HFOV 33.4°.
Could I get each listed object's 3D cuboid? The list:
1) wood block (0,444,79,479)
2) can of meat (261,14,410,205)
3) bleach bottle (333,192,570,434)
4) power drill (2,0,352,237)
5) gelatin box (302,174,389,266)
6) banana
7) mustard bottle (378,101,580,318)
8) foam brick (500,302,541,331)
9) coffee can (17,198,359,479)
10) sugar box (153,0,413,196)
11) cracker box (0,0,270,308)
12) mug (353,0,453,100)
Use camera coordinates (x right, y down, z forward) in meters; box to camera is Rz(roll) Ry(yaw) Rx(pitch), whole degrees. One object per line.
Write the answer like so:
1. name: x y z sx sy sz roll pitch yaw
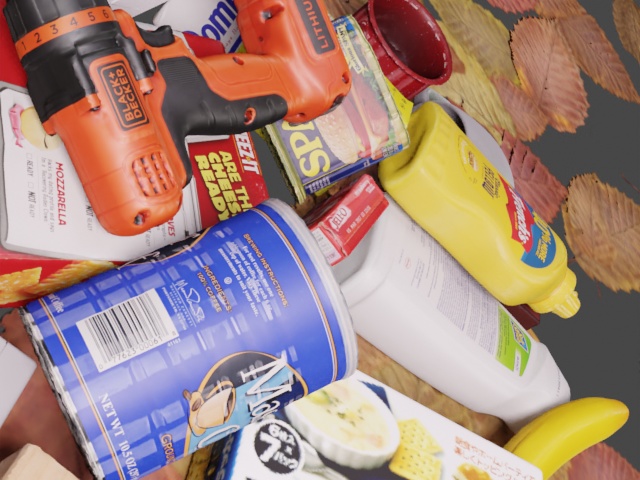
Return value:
1. wood block: -0.150 0.194 0.411 0.090 0.091 0.205 44 40 -15
2. can of meat: 0.001 -0.087 0.702 0.057 0.084 0.102 -129 -165 -75
3. bleach bottle: 0.107 0.078 0.786 0.250 0.068 0.102 41 40 -22
4. power drill: -0.078 -0.111 0.582 0.187 0.057 0.184 -26 97 -42
5. gelatin box: -0.004 0.001 0.698 0.030 0.089 0.073 50 39 -7
6. banana: 0.152 0.169 0.757 0.197 0.037 0.069 -47 114 -27
7. mustard bottle: 0.125 -0.008 0.777 0.191 0.058 0.096 44 31 -20
8. foam brick: 0.133 0.036 0.849 0.078 0.053 0.051 39 42 -20
9. coffee can: -0.066 0.052 0.539 0.140 0.103 0.103 -24 82 -17
10. sugar box: -0.026 -0.125 0.757 0.176 0.093 0.048 44 29 -15
11. cracker box: -0.134 -0.046 0.610 0.213 0.072 0.164 3 63 -47
12. mug: 0.037 -0.145 0.849 0.117 0.082 0.093 5 61 -45
